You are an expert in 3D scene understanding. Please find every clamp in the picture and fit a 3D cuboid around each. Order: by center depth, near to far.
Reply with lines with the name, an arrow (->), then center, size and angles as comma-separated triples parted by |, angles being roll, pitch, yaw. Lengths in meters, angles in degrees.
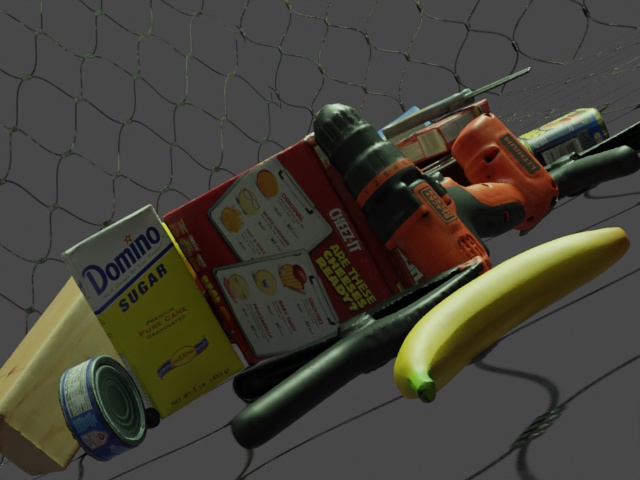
clamp -> 0.026, 0.075, 0.729 | 0.210, 0.036, 0.164 | -28, 6, 4
clamp -> 0.229, -0.058, 0.961 | 0.172, 0.039, 0.120 | -29, -2, 29

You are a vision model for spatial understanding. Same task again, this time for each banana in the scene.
banana -> 0.105, 0.045, 0.631 | 0.197, 0.037, 0.070 | -33, 23, -33

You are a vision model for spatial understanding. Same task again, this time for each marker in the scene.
marker -> -0.183, 0.172, 0.988 | 0.020, 0.020, 0.121 | -33, 7, -40

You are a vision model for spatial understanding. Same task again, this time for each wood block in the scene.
wood block -> -0.241, 0.118, 1.046 | 0.091, 0.090, 0.205 | -21, 31, 51

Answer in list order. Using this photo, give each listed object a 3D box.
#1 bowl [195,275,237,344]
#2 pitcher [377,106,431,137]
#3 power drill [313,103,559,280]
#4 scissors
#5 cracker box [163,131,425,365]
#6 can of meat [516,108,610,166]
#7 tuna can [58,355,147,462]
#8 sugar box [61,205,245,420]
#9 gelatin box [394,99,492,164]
bowl -> -0.075, 0.029, 1.110 | 0.161, 0.055, 0.162 | -31, -36, -27
pitcher -> 0.064, -0.054, 1.393 | 0.243, 0.145, 0.149 | -32, -8, 1
power drill -> 0.098, -0.048, 0.858 | 0.187, 0.184, 0.057 | -24, -19, -48
scissors -> 0.149, -0.146, 1.083 | 0.202, 0.016, 0.096 | -21, 7, 41
cracker box -> -0.021, 0.007, 0.935 | 0.214, 0.164, 0.072 | -23, 8, 46
can of meat -> 0.253, -0.097, 1.118 | 0.084, 0.057, 0.102 | -25, 6, 5
tuna can -> -0.183, 0.142, 0.908 | 0.034, 0.086, 0.086 | -26, 5, 13
sugar box -> -0.154, 0.066, 0.983 | 0.093, 0.176, 0.048 | -32, 7, -20
gelatin box -> 0.125, -0.108, 1.092 | 0.073, 0.030, 0.089 | -30, 6, -29
